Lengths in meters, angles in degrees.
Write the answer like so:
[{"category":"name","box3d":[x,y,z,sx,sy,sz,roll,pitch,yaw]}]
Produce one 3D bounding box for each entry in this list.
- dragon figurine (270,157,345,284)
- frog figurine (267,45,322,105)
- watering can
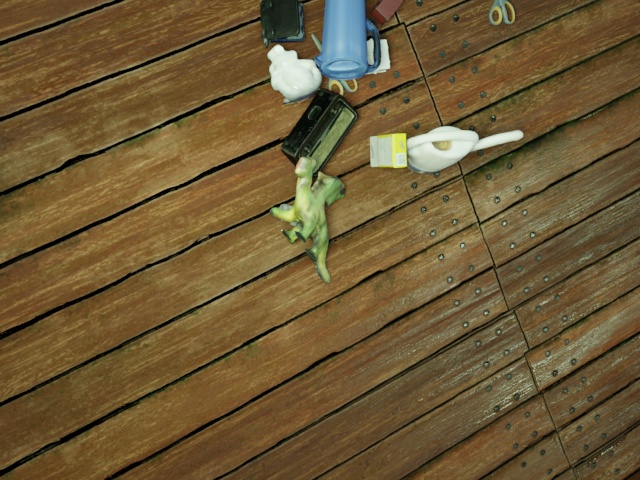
[{"category":"dragon figurine","box3d":[0.004,-0.074,1.466,0.246,0.123,0.402,-52,138,-20]},{"category":"frog figurine","box3d":[-0.074,-0.462,1.416,0.137,0.125,0.157,-22,115,8]},{"category":"watering can","box3d":[0.394,-0.269,1.509,0.348,0.222,0.105,-4,81,-15]}]
